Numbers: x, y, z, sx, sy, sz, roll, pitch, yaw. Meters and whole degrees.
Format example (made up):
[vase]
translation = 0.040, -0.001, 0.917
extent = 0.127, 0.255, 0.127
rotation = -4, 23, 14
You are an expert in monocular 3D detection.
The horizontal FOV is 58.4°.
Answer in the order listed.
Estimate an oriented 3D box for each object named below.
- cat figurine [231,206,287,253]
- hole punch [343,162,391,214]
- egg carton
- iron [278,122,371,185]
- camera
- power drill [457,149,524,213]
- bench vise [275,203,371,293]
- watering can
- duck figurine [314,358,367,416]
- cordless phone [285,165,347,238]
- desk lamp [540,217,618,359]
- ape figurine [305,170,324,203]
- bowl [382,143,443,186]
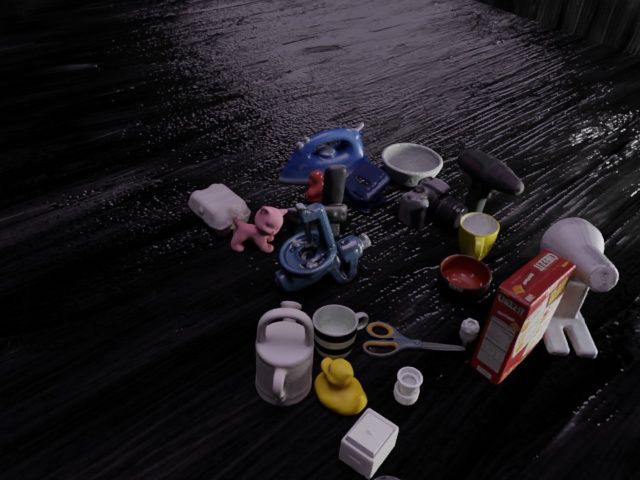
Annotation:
[cat figurine]
translation = -0.138, -0.035, 1.300
extent = 0.128, 0.118, 0.067
rotation = 1, 39, -5
[hole punch]
translation = 0.117, -0.136, 1.474
extent = 0.101, 0.091, 0.108
rotation = -27, 49, -33
[egg carton]
translation = -0.243, -0.075, 1.376
extent = 0.107, 0.069, 0.150
rotation = -28, 49, -34
[iron]
translation = 0.010, -0.237, 1.547
extent = 0.259, 0.141, 0.118
rotation = -14, 43, -22
[camera]
translation = 0.289, -0.087, 1.425
extent = 0.143, 0.101, 0.136
rotation = -29, 50, -35
[power drill]
translation = 0.395, -0.108, 1.376
extent = 0.076, 0.208, 0.229
rotation = -9, 41, -16
[bench vise]
translation = 0.003, -0.002, 1.193
extent = 0.208, 0.220, 0.121
rotation = -27, 48, -33
[watering can]
translation = -0.062, 0.181, 0.980
extent = 0.101, 0.194, 0.172
rotation = -8, 41, -16
[duck figurine]
translation = 0.038, 0.247, 0.995
extent = 0.104, 0.086, 0.078
rotation = 34, 47, 31
[cordless phone]
translation = -0.007, -0.099, 1.340
extent = 0.148, 0.185, 0.094
rotation = -6, 40, -13
[desk lamp]
translation = 0.509, 0.090, 1.140
extent = 0.118, 0.214, 0.203
rotation = 3, 39, -2
[ape figurine]
translation = -0.009, -0.139, 1.463
extent = 0.076, 0.092, 0.078
rotation = 21, 42, 20
[bowl]
translation = 0.248, -0.196, 1.576
extent = 0.167, 0.075, 0.167
rotation = 3, 39, -2
